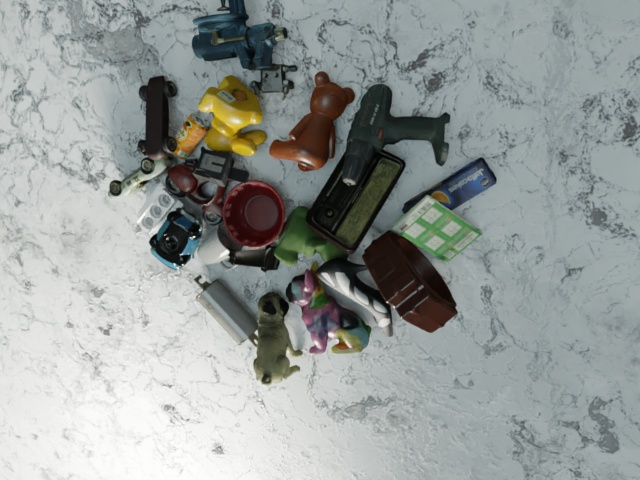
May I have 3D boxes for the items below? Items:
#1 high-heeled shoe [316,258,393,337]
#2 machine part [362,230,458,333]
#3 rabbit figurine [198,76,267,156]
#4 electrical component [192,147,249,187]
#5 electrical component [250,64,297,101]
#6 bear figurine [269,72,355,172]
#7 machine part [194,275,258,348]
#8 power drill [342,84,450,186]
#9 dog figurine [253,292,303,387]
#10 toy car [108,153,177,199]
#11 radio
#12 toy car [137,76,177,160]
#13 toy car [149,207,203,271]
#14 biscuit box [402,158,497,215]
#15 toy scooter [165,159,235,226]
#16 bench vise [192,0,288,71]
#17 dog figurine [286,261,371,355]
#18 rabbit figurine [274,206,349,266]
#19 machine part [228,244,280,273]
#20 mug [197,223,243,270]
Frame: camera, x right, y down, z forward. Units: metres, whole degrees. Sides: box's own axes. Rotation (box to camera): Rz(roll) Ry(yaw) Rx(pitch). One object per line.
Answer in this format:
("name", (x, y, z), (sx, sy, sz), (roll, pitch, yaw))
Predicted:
("high-heeled shoe", (0.087, 0.145, 1.262), (0.145, 0.086, 0.248), (-11, 118, 11))
("machine part", (0.195, 0.086, 1.153), (0.087, 0.201, 0.201), (-41, 138, 16))
("rabbit figurine", (-0.201, -0.264, 1.235), (0.162, 0.122, 0.173), (32, 131, -8))
("electrical component", (-0.228, -0.163, 1.247), (0.119, 0.047, 0.075), (19, 77, 8))
("electrical component", (-0.104, -0.353, 1.200), (0.102, 0.045, 0.078), (9, 110, 14))
("bear figurine", (-0.014, -0.257, 1.181), (0.132, 0.120, 0.195), (10, 83, 56))
("machine part", (-0.239, 0.187, 1.395), (0.079, 0.079, 0.243), (-40, 94, 23))
("power drill", (0.160, -0.204, 1.114), (0.207, 0.086, 0.232), (7, 72, 7))
("dog figurine", (-0.126, 0.243, 1.335), (0.121, 0.172, 0.190), (-11, 111, 8))
("toy car", (-0.449, -0.157, 1.347), (0.202, 0.073, 0.056), (-29, 97, 22))
("radio", (0.074, -0.096, 1.164), (0.131, 0.073, 0.229), (31, 82, 7))
("toy car", (-0.385, -0.289, 1.279), (0.089, 0.053, 0.202), (-5, 81, 23))
("toy car", (-0.348, -0.014, 1.348), (0.109, 0.103, 0.161), (33, 113, -1))
("biscuit box", (0.278, -0.099, 1.163), (0.203, 0.059, 0.062), (-33, 96, 22))
("toy scooter", (-0.280, -0.135, 1.307), (0.184, 0.075, 0.135), (42, 112, -3))
("bench vise", (-0.180, -0.478, 1.134), (0.224, 0.129, 0.240), (3, 108, 31))
("dog figurine", (0.018, 0.161, 1.299), (0.192, 0.108, 0.219), (-7, 103, 19))
("rabbit figurine", (-0.003, -0.004, 1.265), (0.170, 0.121, 0.159), (27, 107, -13))
("machine part", (-0.158, 0.043, 1.313), (0.139, 0.039, 0.084), (5, 122, -31))
("mug", (-0.250, 0.027, 1.351), (0.107, 0.081, 0.109), (-30, 98, 34))
